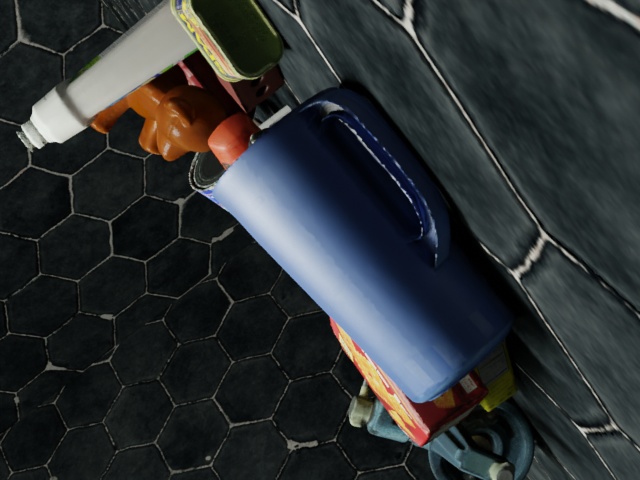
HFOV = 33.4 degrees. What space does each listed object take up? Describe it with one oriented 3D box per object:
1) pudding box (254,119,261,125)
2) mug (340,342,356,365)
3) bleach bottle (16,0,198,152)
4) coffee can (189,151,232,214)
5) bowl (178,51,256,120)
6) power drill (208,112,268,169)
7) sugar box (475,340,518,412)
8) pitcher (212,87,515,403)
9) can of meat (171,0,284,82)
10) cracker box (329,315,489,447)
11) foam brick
[{"bbox_3d":[-0.069,-0.117,1.545,0.113,0.039,0.090,52,176,-21],"label":"pudding box"},{"bbox_3d":[0.088,0.127,1.297,0.117,0.081,0.093,40,-170,-13],"label":"mug"},{"bbox_3d":[-0.219,-0.183,1.158,0.068,0.251,0.103,53,176,-14],"label":"bleach bottle"},{"bbox_3d":[-0.073,-0.069,1.300,0.140,0.103,0.103,35,-173,-34],"label":"coffee can"},{"bbox_3d":[-0.128,-0.201,1.352,0.162,0.055,0.162,52,175,5],"label":"bowl"},{"bbox_3d":[-0.042,-0.061,1.043,0.184,0.057,0.188,54,173,-37],"label":"power drill"},{"bbox_3d":[0.135,0.090,1.003,0.093,0.048,0.176,50,176,32],"label":"sugar box"},{"bbox_3d":[0.042,0.003,0.840,0.243,0.145,0.149,48,-172,4],"label":"pitcher"},{"bbox_3d":[-0.081,-0.190,0.948,0.102,0.057,0.084,53,173,-17],"label":"can of meat"},{"bbox_3d":[0.075,0.107,1.005,0.164,0.072,0.213,54,174,14],"label":"cracker box"},{"bbox_3d":[-0.075,-0.173,1.049,0.051,0.053,0.078,51,177,21],"label":"foam brick"}]
